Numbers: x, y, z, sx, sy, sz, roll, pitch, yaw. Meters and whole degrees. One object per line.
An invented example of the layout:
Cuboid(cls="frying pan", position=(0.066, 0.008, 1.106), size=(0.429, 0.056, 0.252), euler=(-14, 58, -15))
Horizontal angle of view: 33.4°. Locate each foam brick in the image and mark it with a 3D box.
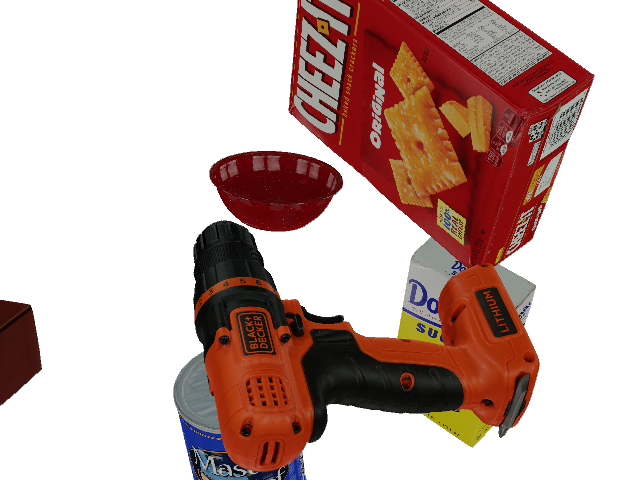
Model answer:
Cuboid(cls="foam brick", position=(-0.232, 0.079, 0.711), size=(0.053, 0.051, 0.078), euler=(8, 29, 23))

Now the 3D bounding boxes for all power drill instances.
Cuboid(cls="power drill", position=(0.020, 0.053, 0.631), size=(0.187, 0.057, 0.184), euler=(-1, 41, -14))

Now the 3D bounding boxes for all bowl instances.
Cuboid(cls="bowl", position=(-0.055, -0.054, 1.290), size=(0.162, 0.055, 0.162), euler=(4, 26, -2))

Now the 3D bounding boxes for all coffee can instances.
Cuboid(cls="coffee can", position=(-0.068, 0.175, 0.941), size=(0.103, 0.140, 0.103), euler=(-4, 38, 3))

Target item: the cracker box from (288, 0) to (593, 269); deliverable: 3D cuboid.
Cuboid(cls="cracker box", position=(0.071, -0.101, 0.757), size=(0.072, 0.164, 0.214), euler=(-33, 61, -28))

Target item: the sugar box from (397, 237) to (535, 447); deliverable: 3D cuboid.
Cuboid(cls="sugar box", position=(0.110, 0.084, 0.867), size=(0.093, 0.176, 0.048), euler=(31, 54, 24))
